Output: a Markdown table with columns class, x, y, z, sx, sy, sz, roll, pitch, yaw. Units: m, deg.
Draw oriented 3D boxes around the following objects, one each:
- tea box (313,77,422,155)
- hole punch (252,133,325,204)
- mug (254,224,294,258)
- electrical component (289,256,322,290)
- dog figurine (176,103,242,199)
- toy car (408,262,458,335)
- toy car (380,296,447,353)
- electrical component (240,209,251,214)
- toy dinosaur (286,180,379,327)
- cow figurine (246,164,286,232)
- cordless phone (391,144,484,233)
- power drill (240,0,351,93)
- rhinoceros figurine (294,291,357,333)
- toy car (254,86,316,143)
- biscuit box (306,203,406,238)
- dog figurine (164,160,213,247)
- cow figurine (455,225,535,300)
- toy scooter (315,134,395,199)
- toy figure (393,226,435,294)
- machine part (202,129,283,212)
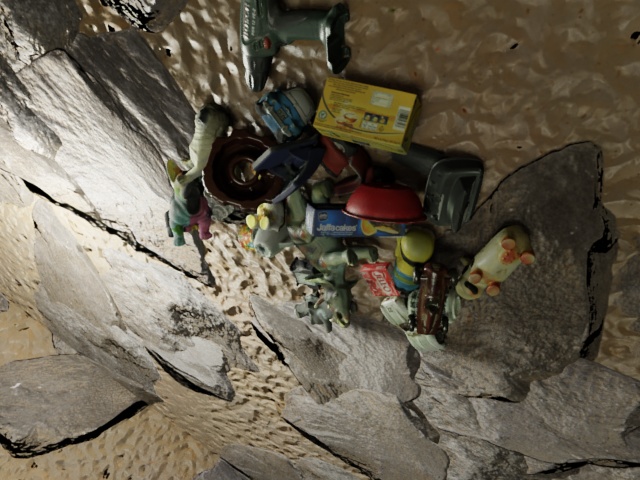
| class | x | y | z | sx | sy | sz | roll | pitch | yaw |
| --- | --- | --- | --- | --- | --- | --- | --- | --- | --- |
| tea box | 0.084 | -0.221 | 0.960 | 0.170 | 0.098 | 0.068 | 19 | -179 | 20 |
| hole punch | -0.051 | -0.137 | 1.035 | 0.092 | 0.116 | 0.142 | 62 | 148 | 4 |
| mug | -0.104 | -0.004 | 1.304 | 0.110 | 0.107 | 0.080 | 17 | 139 | 22 |
| electrical component | -0.015 | 0.087 | 1.381 | 0.119 | 0.048 | 0.074 | 2 | 131 | 32 |
| dog figurine | -0.219 | -0.198 | 1.209 | 0.172 | 0.121 | 0.190 | 15 | 129 | -31 |
| toy car | 0.234 | 0.132 | 1.131 | 0.089 | 0.053 | 0.201 | 2 | 125 | 3 |
| toy car | 0.234 | 0.212 | 1.334 | 0.201 | 0.056 | 0.073 | 47 | 138 | -15 |
| electrical component | -0.189 | -0.095 | 1.336 | 0.094 | 0.021 | 0.063 | -17 | 120 | 42 |
| toy dinosaur | -0.008 | -0.006 | 1.226 | 0.192 | 0.131 | 0.404 | -22 | 102 | 41 |
| cow figurine | -0.114 | -0.104 | 1.219 | 0.068 | 0.098 | 0.167 | -2 | 88 | 35 |
| cordless phone | 0.210 | -0.108 | 1.031 | 0.184 | 0.089 | 0.146 | 28 | 142 | 25 |
| power drill | -0.050 | -0.353 | 0.954 | 0.208 | 0.086 | 0.231 | 22 | 137 | 25 |
| rhinoceros figurine | 0.009 | 0.189 | 1.447 | 0.190 | 0.073 | 0.112 | -15 | 122 | 42 |
| toy car | -0.061 | -0.249 | 1.030 | 0.103 | 0.162 | 0.109 | -37 | 99 | 3 |
| biscuit box | 0.074 | -0.041 | 1.094 | 0.203 | 0.063 | 0.059 | -1 | 107 | -15 |
| dog figurine | -0.338 | -0.108 | 1.358 | 0.192 | 0.108 | 0.219 | -138 | 44 | -56 |
| cow figurine | 0.337 | 0.047 | 1.068 | 0.085 | 0.127 | 0.194 | 33 | 126 | 0 |
| toy scooter | 0.050 | -0.146 | 1.088 | 0.183 | 0.075 | 0.135 | 43 | 138 | -18 |
| toy figure | 0.203 | 0.049 | 1.164 | 0.082 | 0.089 | 0.180 | -1 | 133 | -10 |
| machine part | -0.158 | -0.144 | 1.135 | 0.179 | 0.179 | 0.056 | 35 | 173 | -2 |
